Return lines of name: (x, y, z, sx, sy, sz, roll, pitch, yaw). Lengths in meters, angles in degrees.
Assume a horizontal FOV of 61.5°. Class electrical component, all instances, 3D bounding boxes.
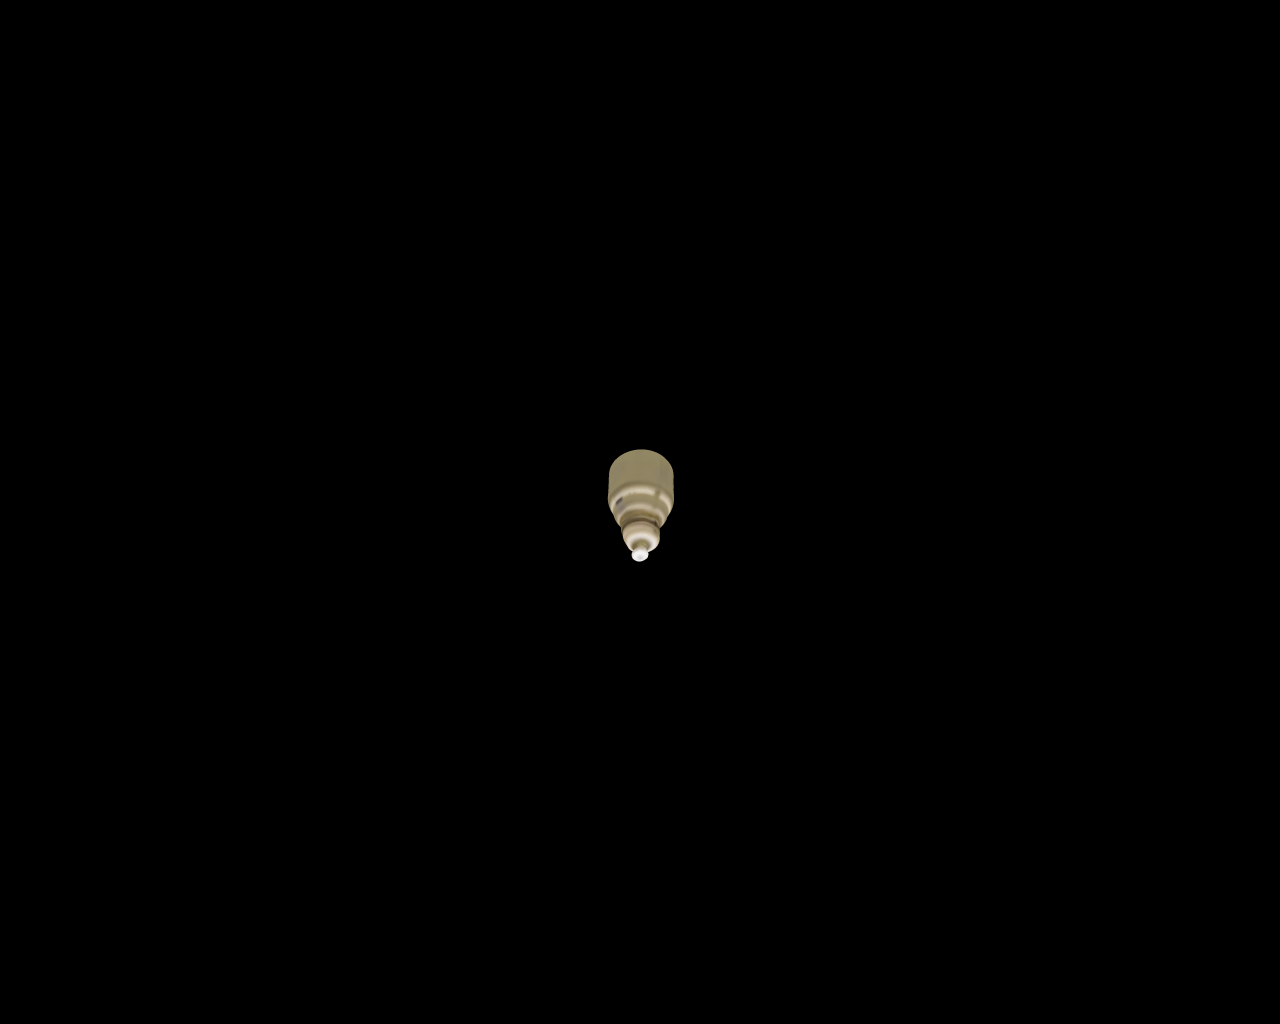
electrical component: (0.001, -0.003, 0.650, 0.040, 0.078, 0.040, 0, -41, 0)
